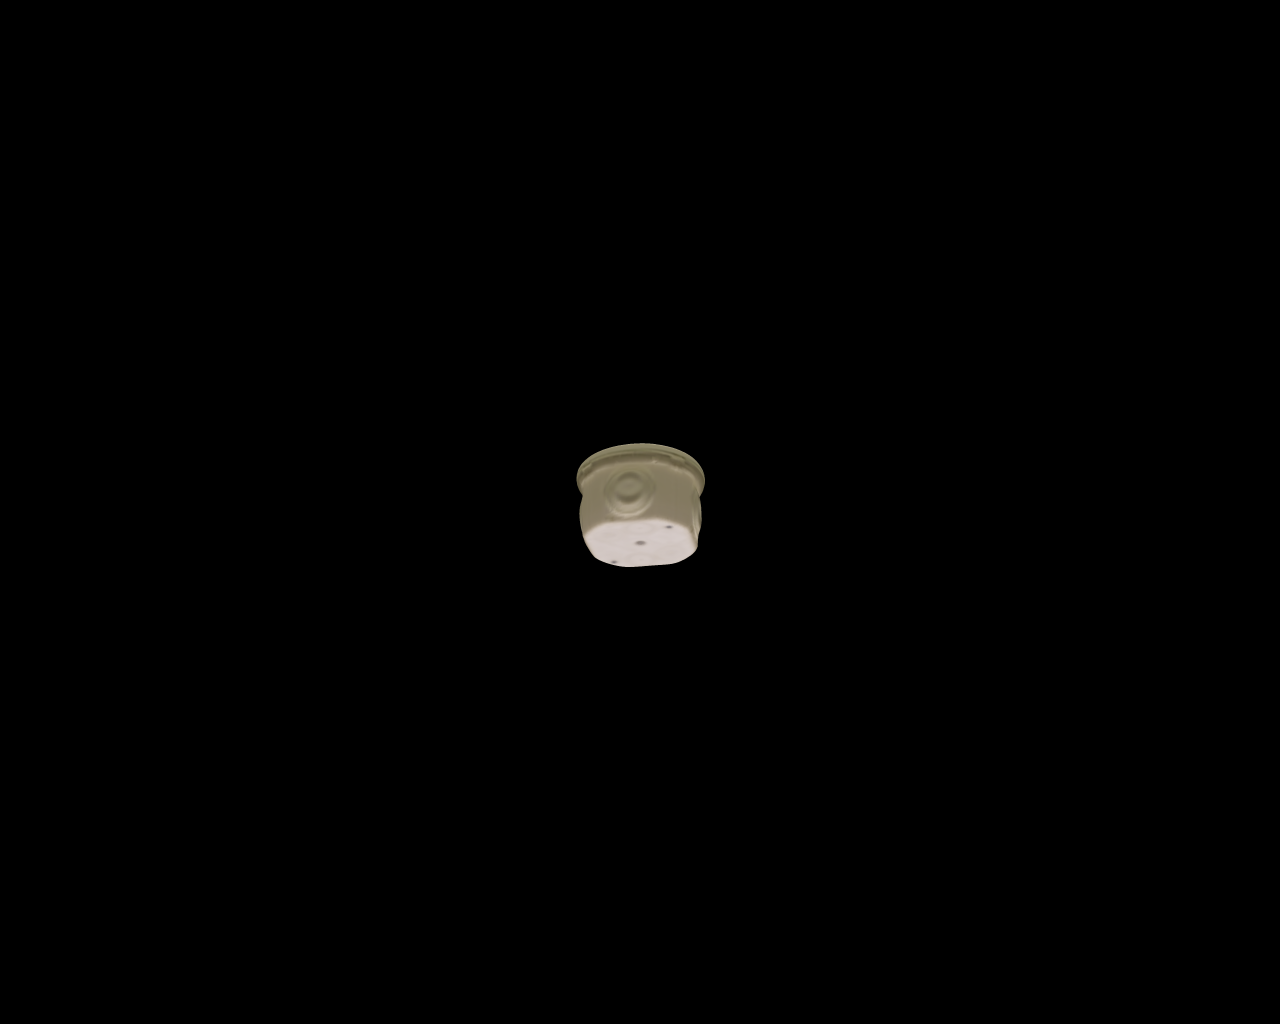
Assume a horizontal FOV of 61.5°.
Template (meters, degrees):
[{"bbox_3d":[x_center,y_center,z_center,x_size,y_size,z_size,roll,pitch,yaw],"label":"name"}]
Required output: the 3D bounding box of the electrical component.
[{"bbox_3d":[0.001,-0.003,0.650,0.080,0.051,0.080,0,-28,0],"label":"electrical component"}]
